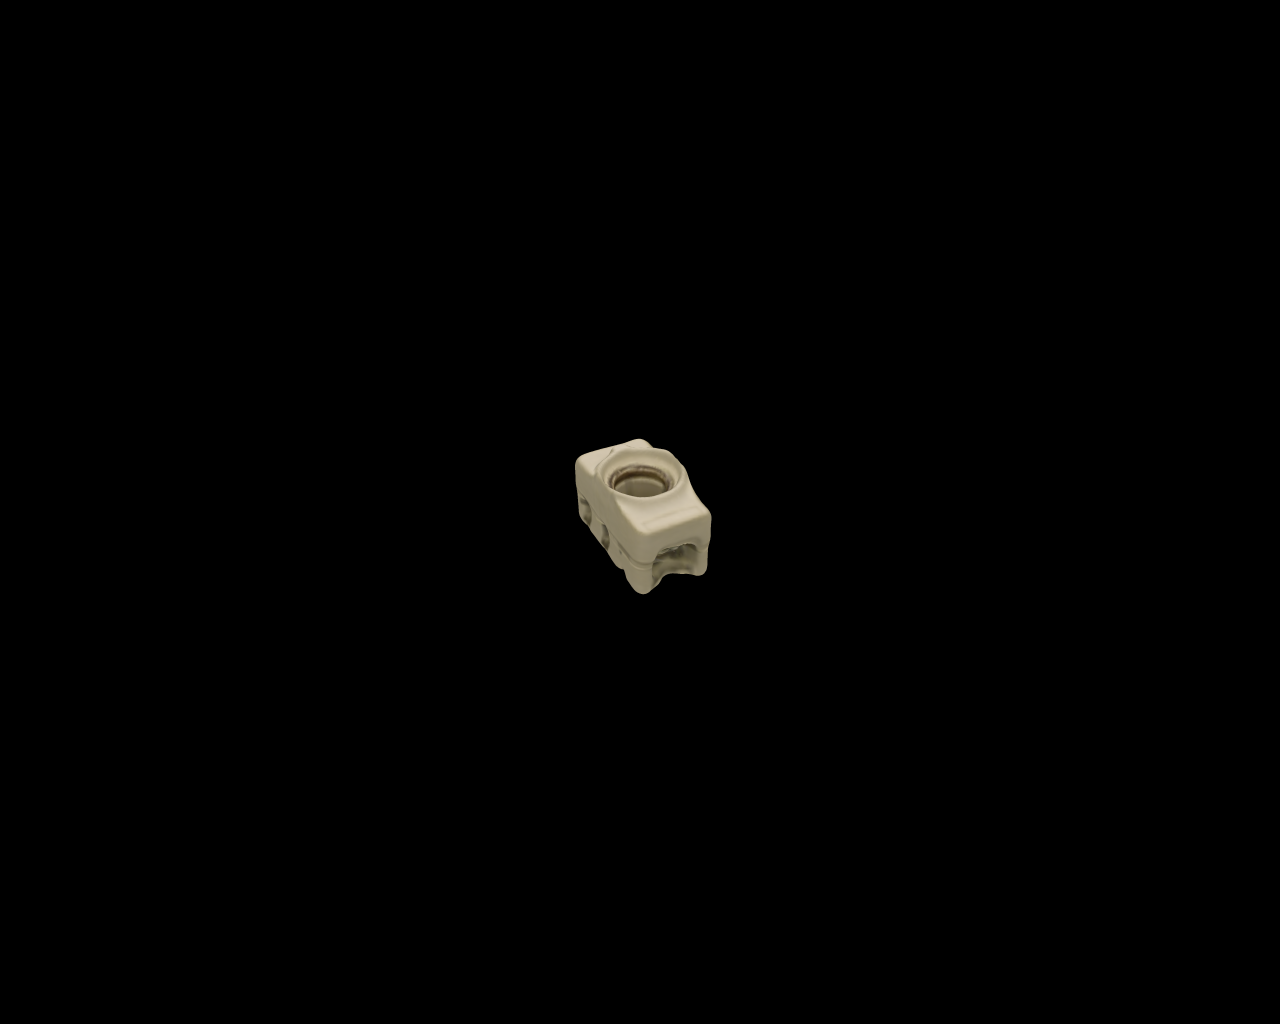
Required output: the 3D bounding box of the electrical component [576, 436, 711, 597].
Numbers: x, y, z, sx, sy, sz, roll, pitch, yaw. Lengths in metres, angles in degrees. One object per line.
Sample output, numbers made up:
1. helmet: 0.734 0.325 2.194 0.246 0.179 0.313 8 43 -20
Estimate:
1. electrical component: 0.001 -0.003 0.650 0.050 0.055 0.090 -17 41 -21
